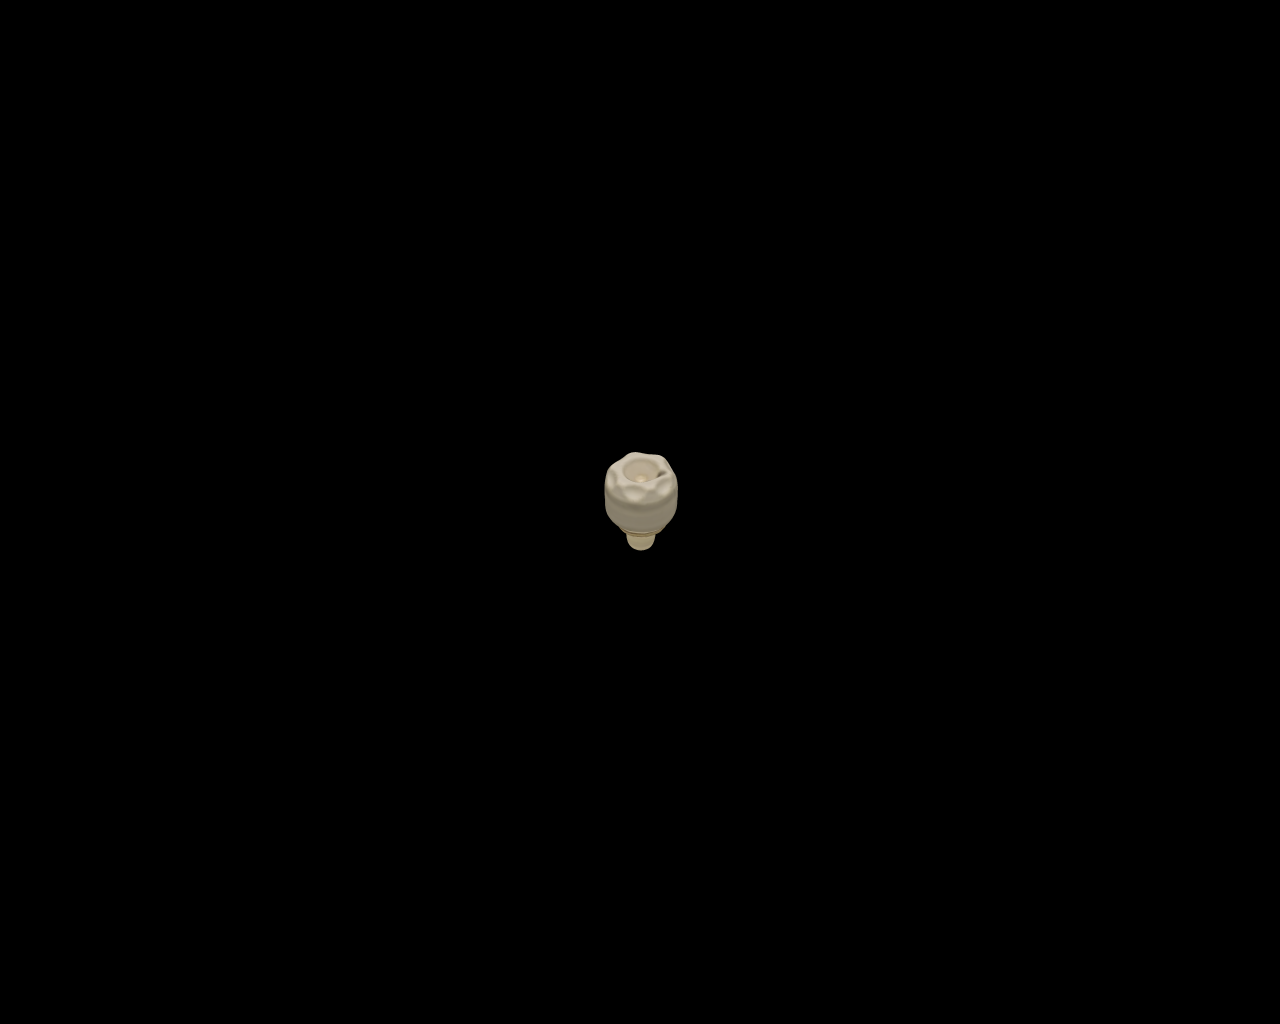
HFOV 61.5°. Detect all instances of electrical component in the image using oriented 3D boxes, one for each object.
[{"bbox_3d":[0.001,-0.003,0.650,0.043,0.062,0.043,0,41,0],"label":"electrical component"}]
